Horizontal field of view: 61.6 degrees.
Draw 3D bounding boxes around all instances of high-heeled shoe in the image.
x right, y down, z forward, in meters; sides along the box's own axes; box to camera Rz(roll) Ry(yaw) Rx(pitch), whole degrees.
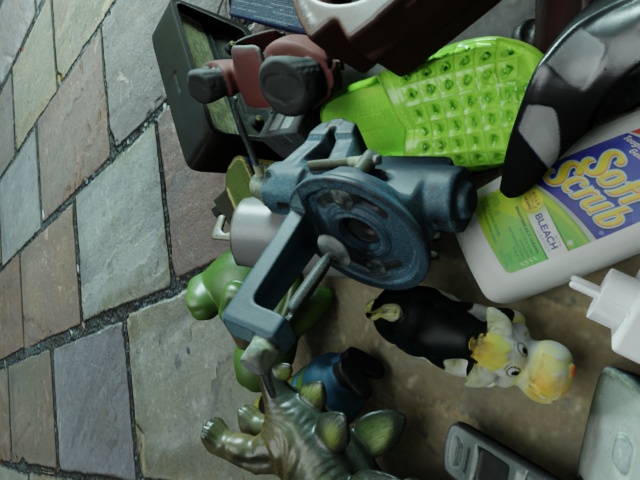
[{"bbox_3d":[0.212,-0.106,0.307,0.145,0.086,0.248,30,130,18],"label":"high-heeled shoe"}]

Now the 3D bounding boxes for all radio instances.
[{"bbox_3d":[-0.129,-0.196,0.706,0.073,0.131,0.229,-39,61,40],"label":"radio"}]

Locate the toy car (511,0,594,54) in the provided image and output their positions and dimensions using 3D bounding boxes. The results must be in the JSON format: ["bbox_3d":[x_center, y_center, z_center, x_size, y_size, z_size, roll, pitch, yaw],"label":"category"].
[{"bbox_3d":[0.193,-0.224,0.405,0.089,0.053,0.202,0,91,62],"label":"toy car"}]

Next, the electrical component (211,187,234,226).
[{"bbox_3d":[-0.107,-0.054,0.746,0.078,0.045,0.102,51,134,0],"label":"electrical component"}]

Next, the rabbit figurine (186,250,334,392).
[{"bbox_3d":[-0.061,0.092,0.637,0.159,0.121,0.170,-36,45,18],"label":"rabbit figurine"}]

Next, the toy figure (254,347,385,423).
[{"bbox_3d":[-0.007,0.177,0.598,0.180,0.082,0.089,-52,57,36],"label":"toy figure"}]

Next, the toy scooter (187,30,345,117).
[{"bbox_3d":[-0.044,-0.189,0.590,0.184,0.135,0.075,11,127,32],"label":"toy scooter"}]

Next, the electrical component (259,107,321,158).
[{"bbox_3d":[-0.030,-0.121,0.624,0.075,0.047,0.119,9,67,49],"label":"electrical component"}]

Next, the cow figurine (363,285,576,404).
[{"bbox_3d":[0.111,0.075,0.429,0.167,0.098,0.068,10,79,62],"label":"cow figurine"}]

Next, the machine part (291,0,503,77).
[{"bbox_3d":[0.068,-0.253,0.436,0.201,0.087,0.201,-34,61,31],"label":"machine part"}]

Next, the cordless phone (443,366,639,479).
[{"bbox_3d":[0.176,0.154,0.396,0.184,0.088,0.146,16,101,51],"label":"cordless phone"}]

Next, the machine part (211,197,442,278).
[{"bbox_3d":[-0.001,-0.002,0.546,0.243,0.079,0.079,5,93,18],"label":"machine part"}]

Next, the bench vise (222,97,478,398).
[{"bbox_3d":[-0.005,-0.005,0.428,0.224,0.240,0.128,16,145,28],"label":"bench vise"}]

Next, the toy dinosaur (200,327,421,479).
[{"bbox_3d":[0.024,0.278,0.493,0.199,0.105,0.471,-23,90,31],"label":"toy dinosaur"}]

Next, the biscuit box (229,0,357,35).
[{"bbox_3d":[-0.033,-0.285,0.654,0.203,0.059,0.062,34,115,42],"label":"biscuit box"}]
